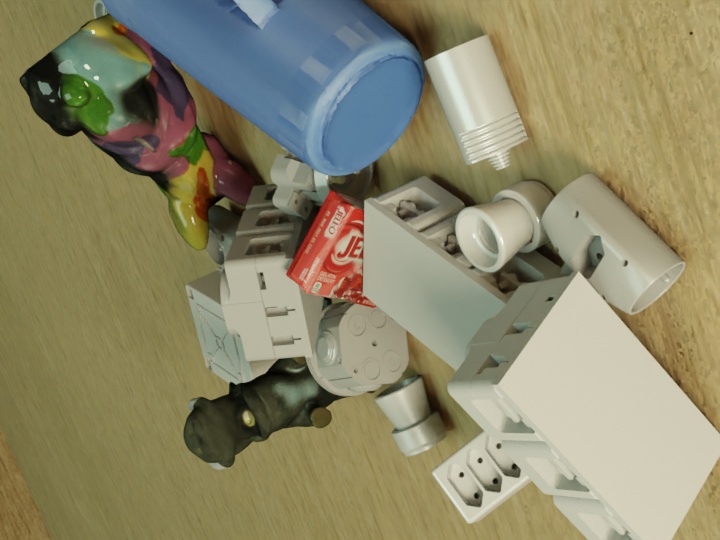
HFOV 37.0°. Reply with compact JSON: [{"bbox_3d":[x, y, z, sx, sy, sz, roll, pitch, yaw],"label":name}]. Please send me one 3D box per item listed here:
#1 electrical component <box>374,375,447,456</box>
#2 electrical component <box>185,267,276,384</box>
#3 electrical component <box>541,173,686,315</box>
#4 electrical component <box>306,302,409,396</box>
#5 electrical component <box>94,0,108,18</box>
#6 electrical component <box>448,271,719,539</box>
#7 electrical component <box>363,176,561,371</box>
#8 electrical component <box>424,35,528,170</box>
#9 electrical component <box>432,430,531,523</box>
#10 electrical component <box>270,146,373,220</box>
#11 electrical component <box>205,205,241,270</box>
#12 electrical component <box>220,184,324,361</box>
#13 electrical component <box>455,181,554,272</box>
[{"bbox_3d":[0.044,0.123,0.909,0.045,0.045,0.055,-24,92,61],"label":"electrical component"},{"bbox_3d":[-0.123,0.065,1.115,0.109,0.056,0.108,25,133,48],"label":"electrical component"},{"bbox_3d":[0.145,-0.005,0.647,0.077,0.043,0.079,49,148,23],"label":"electrical component"},{"bbox_3d":[-0.002,0.064,0.900,0.051,0.080,0.080,-16,99,55],"label":"electrical component"},{"bbox_3d":[-0.219,-0.243,1.022,0.048,0.055,0.066,48,147,25],"label":"electrical component"},{"bbox_3d":[0.134,0.087,0.644,0.150,0.089,0.062,47,155,-15],"label":"electrical component"},{"bbox_3d":[0.073,0.010,0.754,0.150,0.062,0.089,39,142,37],"label":"electrical component"},{"bbox_3d":[0.076,-0.102,0.680,0.043,0.043,0.081,-11,103,60],"label":"electrical component"},{"bbox_3d":[0.107,0.145,0.808,0.047,0.083,0.076,53,-173,18],"label":"electrical component"},{"bbox_3d":[-0.027,-0.078,0.839,0.057,0.078,0.058,12,164,42],"label":"electrical component"},{"bbox_3d":[-0.123,-0.017,1.062,0.077,0.044,0.079,29,139,45],"label":"electrical component"},{"bbox_3d":[-0.069,-0.003,0.884,0.150,0.062,0.089,-82,-16,-62],"label":"electrical component"},{"bbox_3d":[0.096,-0.029,0.694,0.045,0.055,0.045,38,142,37],"label":"electrical component"}]
